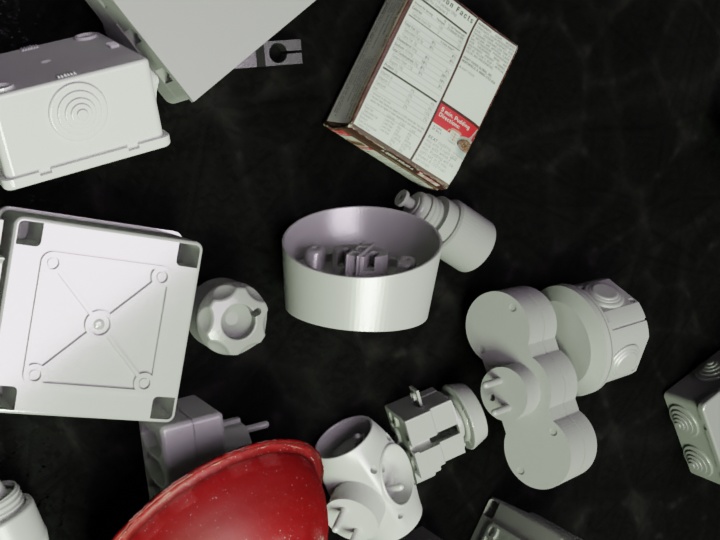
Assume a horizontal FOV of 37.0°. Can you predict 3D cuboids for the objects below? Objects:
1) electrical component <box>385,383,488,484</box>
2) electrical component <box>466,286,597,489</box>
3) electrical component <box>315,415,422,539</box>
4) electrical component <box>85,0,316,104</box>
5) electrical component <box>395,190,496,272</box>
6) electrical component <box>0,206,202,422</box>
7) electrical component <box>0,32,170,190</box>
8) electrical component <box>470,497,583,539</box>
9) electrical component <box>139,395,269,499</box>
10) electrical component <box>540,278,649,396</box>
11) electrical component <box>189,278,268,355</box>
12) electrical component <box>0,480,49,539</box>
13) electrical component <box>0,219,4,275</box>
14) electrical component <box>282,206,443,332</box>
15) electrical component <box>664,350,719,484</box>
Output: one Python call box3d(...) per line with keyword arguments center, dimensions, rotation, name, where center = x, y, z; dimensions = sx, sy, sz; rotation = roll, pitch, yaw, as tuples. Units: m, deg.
box3d(center=(0.054, 0.107, 0.741), dimensions=(0.055, 0.048, 0.066), rotation=(-21, 107, -16), name="electrical component")
box3d(center=(0.107, 0.081, 0.729), dimensions=(0.074, 0.052, 0.138), rotation=(-8, 79, -50), name="electrical component")
box3d(center=(0.001, 0.150, 0.707), dimensions=(0.077, 0.044, 0.079), rotation=(61, 32, -22), name="electrical component")
box3d(center=(-0.118, -0.195, 0.582), dimensions=(0.105, 0.060, 0.186), rotation=(-43, 109, -15), name="electrical component")
box3d(center=(0.056, -0.030, 0.722), dimensions=(0.078, 0.040, 0.040), rotation=(31, 83, -29), name="electrical component")
box3d(center=(-0.155, 0.026, 0.609), dimensions=(0.109, 0.056, 0.108), rotation=(8, 94, -29), name="electrical component")
box3d(center=(-0.160, -0.088, 0.566), dimensions=(0.100, 0.100, 0.048), rotation=(-20, 120, -24), name="electrical component")
box3d(center=(0.117, 0.231, 0.759), dimensions=(0.056, 0.109, 0.108), rotation=(29, 84, -26), name="electrical component")
box3d(center=(-0.090, 0.113, 0.663), dimensions=(0.077, 0.047, 0.065), rotation=(-11, 104, -27), name="electrical component")
box3d(center=(0.162, 0.046, 0.770), dimensions=(0.051, 0.080, 0.080), rotation=(-13, 104, -31), name="electrical component")
box3d(center=(-0.084, 0.025, 0.644), dimensions=(0.043, 0.062, 0.043), rotation=(-5, 100, -28), name="electrical component")
box3d(center=(-0.205, 0.138, 0.608), dimensions=(0.043, 0.043, 0.062), rotation=(-25, 107, -23), name="electrical component")
box3d(center=(-0.218, 0.009, 0.568), dimensions=(0.042, 0.064, 0.081), rotation=(8, 94, -31), name="electrical component")
box3d(center=(0.000, 0.000, 0.667), dimensions=(0.099, 0.099, 0.064), rotation=(-3, 106, -28), name="electrical component")
box3d(center=(0.302, 0.117, 0.874), dimensions=(0.100, 0.048, 0.099), rotation=(-32, 112, -20), name="electrical component")
